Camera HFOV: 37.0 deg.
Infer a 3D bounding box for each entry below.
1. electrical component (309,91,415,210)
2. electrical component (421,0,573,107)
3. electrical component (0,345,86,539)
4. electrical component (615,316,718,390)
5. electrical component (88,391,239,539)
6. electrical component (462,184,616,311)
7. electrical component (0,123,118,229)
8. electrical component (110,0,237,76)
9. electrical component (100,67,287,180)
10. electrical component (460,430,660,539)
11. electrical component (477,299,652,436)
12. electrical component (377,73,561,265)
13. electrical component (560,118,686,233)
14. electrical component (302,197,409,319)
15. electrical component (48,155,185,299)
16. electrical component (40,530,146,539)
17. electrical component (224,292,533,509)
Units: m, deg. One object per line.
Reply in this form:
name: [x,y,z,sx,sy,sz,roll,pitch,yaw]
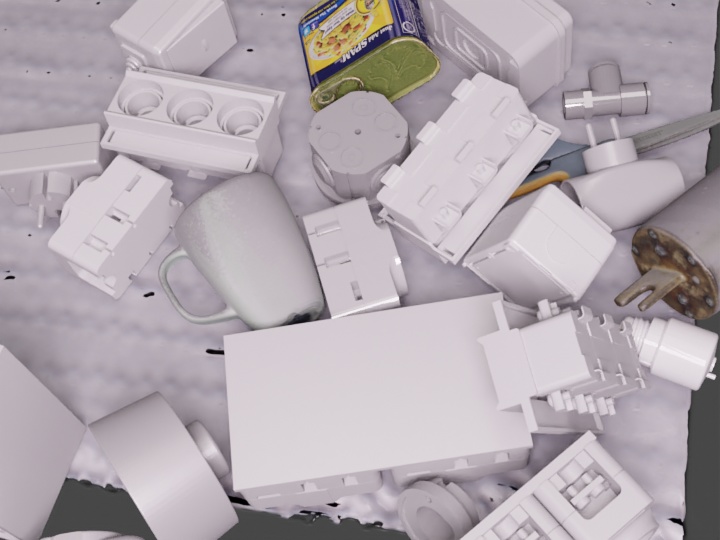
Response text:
electrical component: [0.001,-0.090,0.808,0.080,0.051,0.080,-3,63,6]
electrical component: [0.106,-0.186,0.829,0.057,0.078,0.113,-40,65,-10]
electrical component: [-0.242,0.109,0.681,0.062,0.150,0.089,13,65,13]
electrical component: [0.201,0.050,0.717,0.078,0.040,0.040,21,67,17]
electrical component: [-0.118,0.128,0.683,0.060,0.108,0.108,-32,63,-16]
electrical component: [0.120,-0.013,0.734,0.062,0.096,0.061,40,71,-7]
electrical component: [-0.235,-0.066,0.828,0.083,0.047,0.075,-6,62,4]
electrical component: [-0.151,-0.188,0.872,0.061,0.061,0.096,31,71,21]
electrical component: [-0.124,-0.106,0.824,0.121,0.063,0.078,12,61,13]
electrical component: [0.099,0.177,0.636,0.150,0.089,0.061,-37,65,-12]
electrical component: [0.131,0.059,0.664,0.063,0.121,0.078,-23,71,26]
electrical component: [0.072,-0.075,0.767,0.079,0.063,0.121,34,82,39]
electrical component: [0.181,-0.068,0.763,0.077,0.044,0.079,-14,85,-9]
electrical component: [0.000,0.000,0.762,0.056,0.050,0.089,-17,62,0]
electrical component: [-0.184,-0.034,0.804,0.056,0.050,0.089,27,69,19]
electrical component: [-0.173,0.201,0.678,0.095,0.053,0.059,-11,62,5]
electrical component: [0.011,0.089,0.710,0.186,0.060,0.105,-9,62,3]
